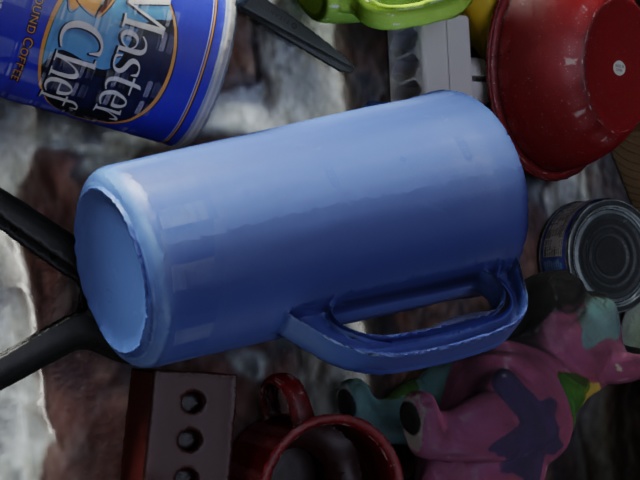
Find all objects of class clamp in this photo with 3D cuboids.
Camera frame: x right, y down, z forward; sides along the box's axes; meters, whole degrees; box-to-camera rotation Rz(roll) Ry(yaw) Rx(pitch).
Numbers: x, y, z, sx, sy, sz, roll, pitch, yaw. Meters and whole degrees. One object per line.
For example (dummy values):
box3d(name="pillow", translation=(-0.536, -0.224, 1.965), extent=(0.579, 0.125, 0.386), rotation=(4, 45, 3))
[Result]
box3d(name="clamp", translation=(-0.133, 0.042, 0.618), extent=(0.171, 0.039, 0.120), rotation=(14, 82, -24))

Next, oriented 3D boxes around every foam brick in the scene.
box3d(name="foam brick", translation=(-0.084, 0.116, 0.629), extent=(0.052, 0.051, 0.078), rotation=(6, 84, -25))

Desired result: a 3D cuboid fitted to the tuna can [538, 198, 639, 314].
box3d(name="tuna can", translation=(0.204, 0.012, 0.779), extent=(0.086, 0.034, 0.086), rotation=(2, 86, -25))

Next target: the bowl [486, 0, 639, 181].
box3d(name="bowl", translation=(0.185, -0.120, 0.741), extent=(0.161, 0.055, 0.162), rotation=(-5, 98, -42))

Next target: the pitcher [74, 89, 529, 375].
box3d(name="pitcher", translation=(-0.004, 0.001, 0.606), extent=(0.242, 0.149, 0.145), rotation=(-14, 102, -32))

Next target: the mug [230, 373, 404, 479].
box3d(name="mug", translation=(-0.012, 0.137, 0.644), extent=(0.093, 0.082, 0.117), rotation=(-19, 95, -25))

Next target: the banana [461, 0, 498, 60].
box3d(name="banana", translation=(0.102, -0.191, 0.732), extent=(0.069, 0.037, 0.198), rotation=(-36, 105, -51))

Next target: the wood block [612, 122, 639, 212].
box3d(name="wood block", translation=(0.336, -0.082, 0.816), extent=(0.205, 0.090, 0.091), rotation=(-27, 99, -24))

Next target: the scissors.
box3d(name="scissors", translation=(-0.073, -0.149, 0.671), extent=(0.201, 0.016, 0.096), rotation=(46, 71, -16))

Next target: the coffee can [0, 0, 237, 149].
box3d(name="coffee can", translation=(-0.130, -0.118, 0.595), extent=(0.140, 0.103, 0.103), rotation=(15, 81, -23))
